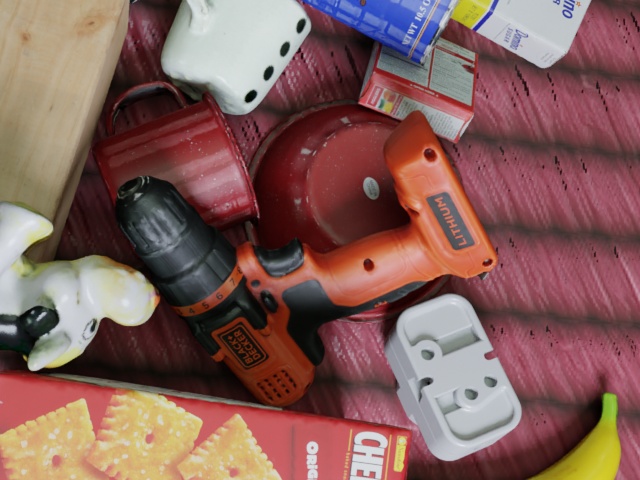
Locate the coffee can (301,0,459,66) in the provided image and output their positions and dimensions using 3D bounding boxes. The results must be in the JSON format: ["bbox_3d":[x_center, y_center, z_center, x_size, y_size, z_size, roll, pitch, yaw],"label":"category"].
[{"bbox_3d":[0.029,-0.190,0.690,0.140,0.103,0.102,28,74,0],"label":"coffee can"}]

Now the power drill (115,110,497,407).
[{"bbox_3d":[-0.004,0.001,0.634,0.188,0.057,0.184,-28,125,11],"label":"power drill"}]

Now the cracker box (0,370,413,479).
[{"bbox_3d":[-0.074,0.123,0.604,0.213,0.164,0.072,10,80,-9],"label":"cracker box"}]

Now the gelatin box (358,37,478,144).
[{"bbox_3d":[0.069,-0.112,0.734,0.073,0.030,0.089,22,38,-6],"label":"gelatin box"}]

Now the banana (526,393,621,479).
[{"bbox_3d":[0.124,0.166,0.703,0.197,0.037,0.070,-17,61,-16],"label":"banana"}]

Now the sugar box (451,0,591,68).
[{"bbox_3d":[0.114,-0.207,0.778,0.176,0.048,0.093,29,75,-7],"label":"sugar box"}]

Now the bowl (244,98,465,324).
[{"bbox_3d":[0.031,-0.027,0.716,0.162,0.055,0.162,2,77,-10],"label":"bowl"}]

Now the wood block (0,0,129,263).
[{"bbox_3d":[-0.183,-0.059,0.623,0.090,0.091,0.206,16,77,-7],"label":"wood block"}]

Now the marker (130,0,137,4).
[{"bbox_3d":[-0.117,-0.176,0.723,0.121,0.020,0.020,-29,84,-1],"label":"marker"}]

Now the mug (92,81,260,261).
[{"bbox_3d":[-0.097,-0.048,0.679,0.081,0.093,0.117,-22,77,-10],"label":"mug"}]
